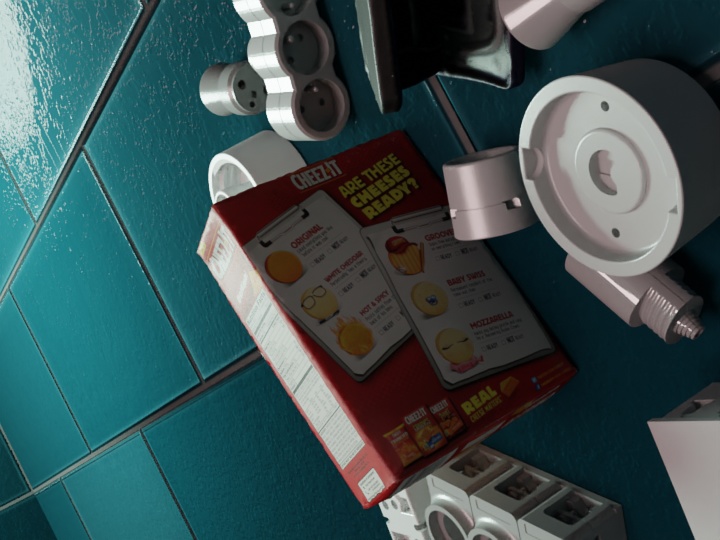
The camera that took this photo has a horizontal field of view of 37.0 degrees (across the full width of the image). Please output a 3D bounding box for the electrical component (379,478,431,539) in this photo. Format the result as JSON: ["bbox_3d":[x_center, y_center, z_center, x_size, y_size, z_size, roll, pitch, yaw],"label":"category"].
[{"bbox_3d":[0.057,0.195,0.889,0.054,0.059,0.095,-6,107,59],"label":"electrical component"}]

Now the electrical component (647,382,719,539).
[{"bbox_3d":[0.246,0.107,0.524,0.186,0.060,0.105,-15,99,60],"label":"electrical component"}]

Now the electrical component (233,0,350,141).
[{"bbox_3d":[-0.060,-0.164,0.806,0.074,0.052,0.138,10,121,55],"label":"electrical component"}]

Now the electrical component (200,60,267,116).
[{"bbox_3d":[-0.101,-0.150,0.890,0.055,0.045,0.045,11,121,54],"label":"electrical component"}]

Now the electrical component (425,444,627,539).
[{"bbox_3d":[0.120,0.199,0.791,0.150,0.062,0.089,16,125,53],"label":"electrical component"}]

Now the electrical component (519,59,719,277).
[{"bbox_3d":[0.143,-0.057,0.561,0.108,0.060,0.108,37,141,38],"label":"electrical component"}]

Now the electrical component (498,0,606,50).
[{"bbox_3d":[0.110,-0.149,0.564,0.065,0.044,0.044,-27,89,55],"label":"electrical component"}]

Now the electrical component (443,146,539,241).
[{"bbox_3d":[0.081,-0.049,0.672,0.055,0.055,0.047,3,111,57],"label":"electrical component"}]

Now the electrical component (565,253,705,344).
[{"bbox_3d":[0.159,0.009,0.603,0.081,0.043,0.043,45,145,30],"label":"electrical component"}]

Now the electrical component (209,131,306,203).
[{"bbox_3d":[-0.089,-0.059,0.923,0.108,0.060,0.108,38,141,38],"label":"electrical component"}]
